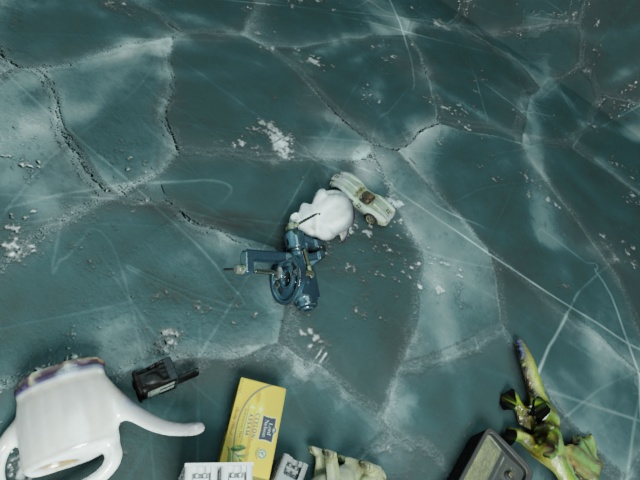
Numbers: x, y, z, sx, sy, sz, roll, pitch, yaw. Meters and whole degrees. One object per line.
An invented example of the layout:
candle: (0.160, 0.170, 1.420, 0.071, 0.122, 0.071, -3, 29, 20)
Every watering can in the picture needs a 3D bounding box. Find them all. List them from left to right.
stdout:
watering can: (-0.390, 0.305, 0.888, 0.349, 0.102, 0.228, -19, 64, -12)

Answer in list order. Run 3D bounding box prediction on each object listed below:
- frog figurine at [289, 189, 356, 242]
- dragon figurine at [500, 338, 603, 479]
frog figurine: (0.004, -0.066, 1.307, 0.159, 0.121, 0.139, 6, 73, -30)
dragon figurine: (0.542, 0.440, 1.172, 0.241, 0.120, 0.420, 37, 43, -15)
